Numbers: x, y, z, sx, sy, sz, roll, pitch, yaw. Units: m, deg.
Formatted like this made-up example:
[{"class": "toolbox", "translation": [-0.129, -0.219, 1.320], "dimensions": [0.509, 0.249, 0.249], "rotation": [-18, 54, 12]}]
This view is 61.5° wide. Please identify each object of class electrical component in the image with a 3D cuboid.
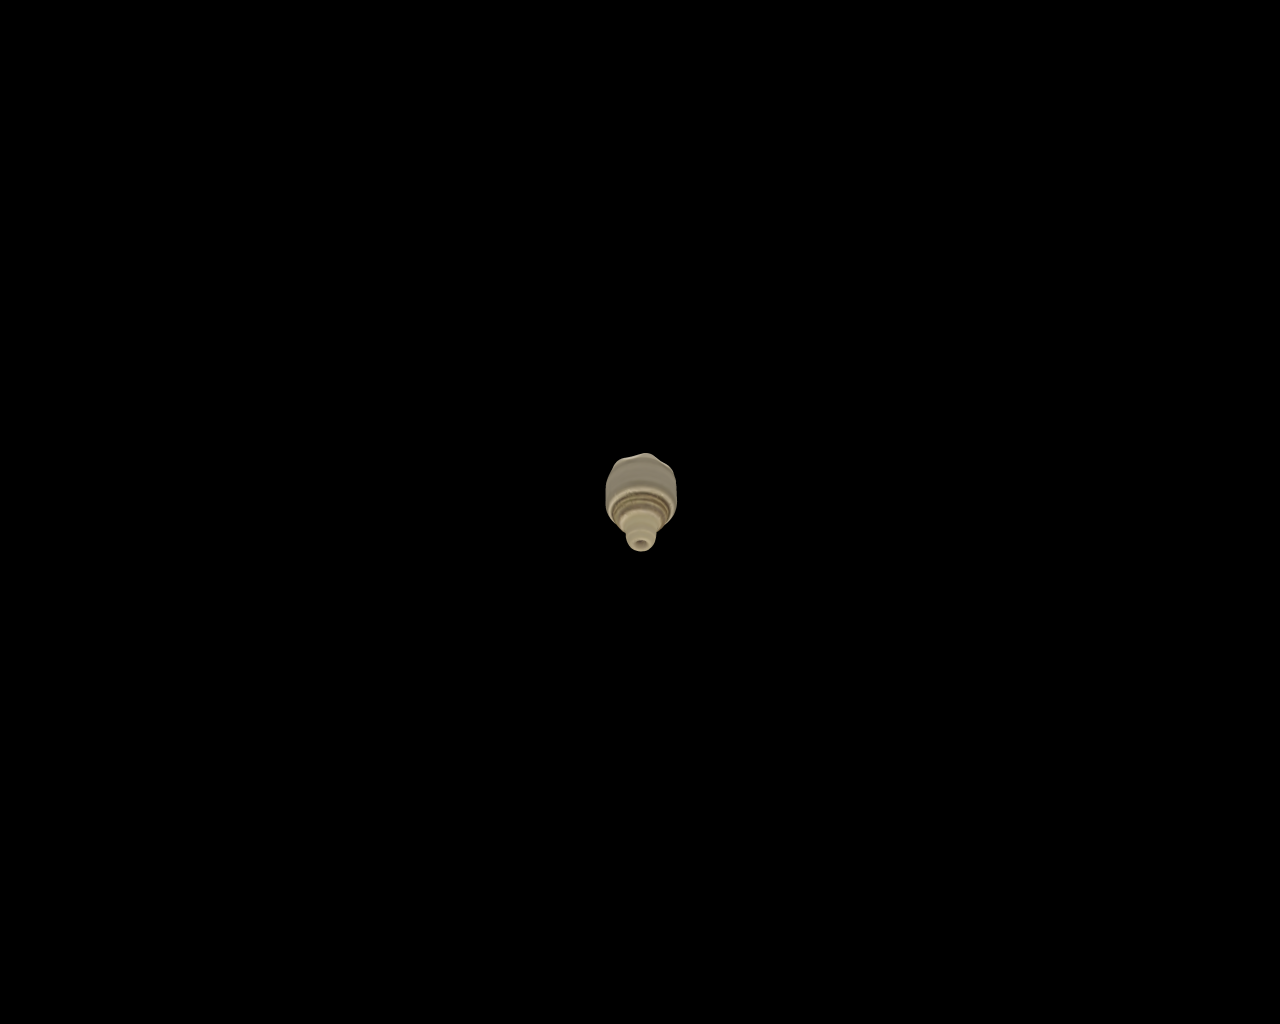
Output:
[{"class": "electrical component", "translation": [0.001, -0.003, 0.650], "dimensions": [0.043, 0.062, 0.043], "rotation": [0, -43, 0]}]
